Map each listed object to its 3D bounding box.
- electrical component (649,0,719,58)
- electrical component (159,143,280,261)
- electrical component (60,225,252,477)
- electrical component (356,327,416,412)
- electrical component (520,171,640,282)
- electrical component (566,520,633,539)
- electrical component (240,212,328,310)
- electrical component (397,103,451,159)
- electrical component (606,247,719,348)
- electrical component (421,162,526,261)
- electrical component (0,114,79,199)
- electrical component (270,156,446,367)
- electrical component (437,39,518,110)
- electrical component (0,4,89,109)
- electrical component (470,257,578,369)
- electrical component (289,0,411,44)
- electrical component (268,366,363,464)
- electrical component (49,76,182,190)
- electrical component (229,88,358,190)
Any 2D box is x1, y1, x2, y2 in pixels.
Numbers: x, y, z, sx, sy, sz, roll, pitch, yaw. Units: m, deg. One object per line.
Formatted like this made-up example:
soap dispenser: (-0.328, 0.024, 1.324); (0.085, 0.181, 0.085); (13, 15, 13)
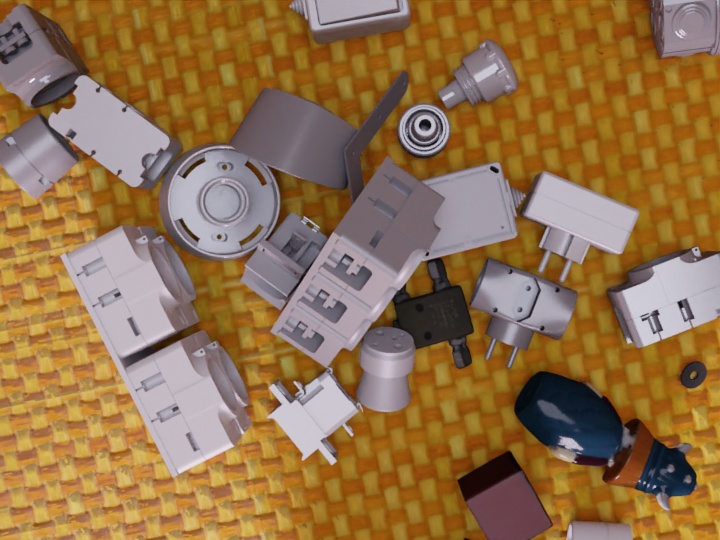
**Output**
electrical component: (0.258, -0.207, 0.845); (0.051, 0.080, 0.080); (-6, 91, 8)
electrical component: (-0.115, -0.056, 0.883); (0.099, 0.064, 0.099); (-1, 93, -11)
electrical component: (-0.153, 0.057, 0.854); (0.060, 0.105, 0.186); (-27, 90, 3)
electrical component: (0.021, 0.080, 0.869); (0.045, 0.045, 0.055); (6, 118, 2)
electrical component: (0.169, -0.029, 0.868); (0.083, 0.047, 0.075); (23, 92, 2)
electrical component: (0.193, 0.231, 0.872); (0.047, 0.055, 0.055); (6, 92, 6)
electrical component: (-0.060, -0.009, 0.868); (0.042, 0.081, 0.063); (38, 70, 1)
electrical component: (0.052, -0.113, 0.863); (0.043, 0.062, 0.043); (0, 91, 2)
electrical component: (0.251, 0.019, 0.865); (0.089, 0.050, 0.055); (-22, 91, 2)
electrical component: (0.085, -0.048, 0.864); (0.096, 0.061, 0.061); (-14, 91, 3)
electrical component: (-0.265, -0.094, 0.881); (0.047, 0.055, 0.055); (-39, 90, -1)
electrical component: (0.000, 0.000, 0.815); (0.062, 0.150, 0.089); (34, 52, -1)
electrical component: (0.093, -0.153, 0.870); (0.062, 0.048, 0.048); (-30, 90, 9)
electrical component: (-0.259, -0.167, 0.861); (0.050, 0.089, 0.055); (-33, 90, 3)
electrical component: (0.126, 0.040, 0.874); (0.077, 0.043, 0.079); (21, 92, 1)
electrical component: (-0.010, -0.222, 0.863); (0.096, 0.061, 0.061); (-9, 91, 2)
electrical component: (-0.036, 0.116, 0.884); (0.064, 0.042, 0.081); (-40, 90, -1)
electrical component: (-0.197, -0.110, 0.877); (0.089, 0.056, 0.050); (37, 93, 1)
electrical component: (-0.048, -0.100, 0.850); (0.099, 0.099, 0.064); (25, 86, 1)
